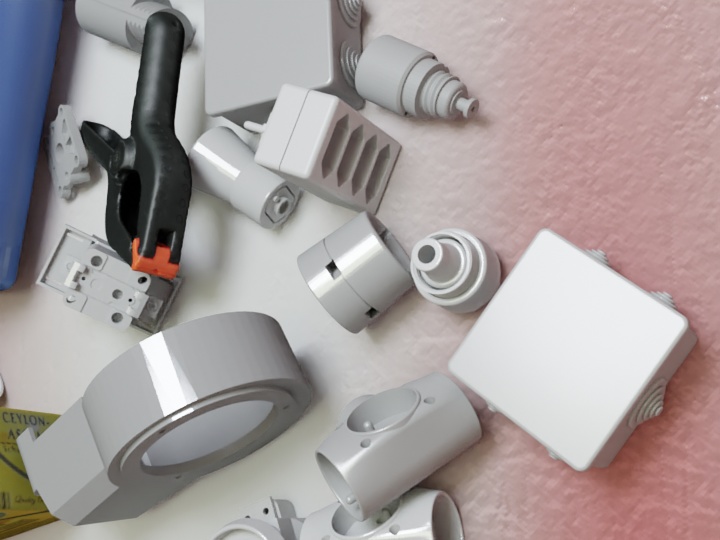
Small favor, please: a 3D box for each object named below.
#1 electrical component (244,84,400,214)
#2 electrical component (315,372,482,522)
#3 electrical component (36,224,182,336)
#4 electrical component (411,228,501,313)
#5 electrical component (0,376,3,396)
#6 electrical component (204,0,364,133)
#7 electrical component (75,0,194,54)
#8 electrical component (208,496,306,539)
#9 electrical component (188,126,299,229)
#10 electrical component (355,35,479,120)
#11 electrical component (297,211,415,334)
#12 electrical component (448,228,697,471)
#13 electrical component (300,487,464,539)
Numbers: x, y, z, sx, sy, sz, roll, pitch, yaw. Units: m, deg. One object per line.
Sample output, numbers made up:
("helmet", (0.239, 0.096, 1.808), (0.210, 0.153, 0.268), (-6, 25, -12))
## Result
("electrical component", (-0.032, -0.072, 0.619), (0.076, 0.083, 0.047), (20, 88, 29))
("electrical component", (0.012, 0.088, 0.573), (0.077, 0.044, 0.079), (-31, 19, -19))
("electrical component", (-0.156, 0.008, 0.668), (0.081, 0.064, 0.042), (26, 91, -12))
("electrical component", (0.048, -0.002, 0.574), (0.043, 0.062, 0.043), (-6, 75, 26))
("electrical component", (-0.288, 0.094, 0.735), (0.081, 0.043, 0.043), (-39, 64, 15))
("electrical component", (-0.046, -0.137, 0.661), (0.100, 0.048, 0.099), (-9, 74, 25))
("electrical component", (-0.148, -0.169, 0.724), (0.081, 0.043, 0.043), (26, 91, 30))
("electrical component", (-0.052, 0.165, 0.589), (0.058, 0.057, 0.078), (-26, 68, 20))
("electrical component", (-0.070, -0.054, 0.659), (0.065, 0.044, 0.044), (34, 95, 24))
("electrical component", (0.033, -0.106, 0.618), (0.078, 0.040, 0.040), (29, 92, 29))
("electrical component", (0.000, 0.000, 0.603), (0.047, 0.055, 0.055), (-38, 64, 11))
("electrical component", (0.108, 0.041, 0.540), (0.100, 0.048, 0.099), (37, 96, 29))
("electrical component", (0.007, 0.152, 0.554), (0.077, 0.079, 0.044), (-15, 113, 24))
